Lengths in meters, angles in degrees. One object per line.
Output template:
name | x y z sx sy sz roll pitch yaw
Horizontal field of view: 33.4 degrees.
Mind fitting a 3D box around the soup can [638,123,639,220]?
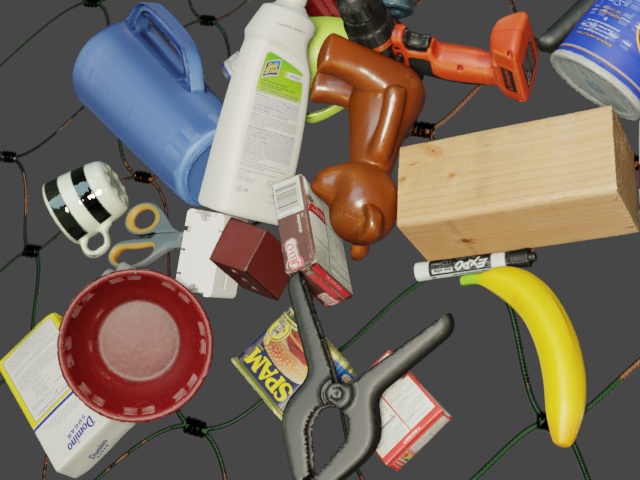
soup can | 0.319 -0.066 0.952 0.069 0.068 0.102 -6 61 28

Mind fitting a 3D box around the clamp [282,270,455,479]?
clamp | 0.030 0.140 0.982 0.165 0.036 0.210 8 79 19

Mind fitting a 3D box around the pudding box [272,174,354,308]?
pudding box | -0.007 0.001 1.093 0.039 0.090 0.113 -20 56 18

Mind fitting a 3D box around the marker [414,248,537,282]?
marker | 0.150 0.024 1.033 0.121 0.020 0.020 -9 61 27

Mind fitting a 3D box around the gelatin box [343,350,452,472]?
gelatin box | 0.068 0.159 1.001 0.073 0.030 0.089 -45 52 3

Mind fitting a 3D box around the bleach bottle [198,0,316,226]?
bleach bottle | -0.052 -0.147 1.142 0.068 0.102 0.251 20 96 52

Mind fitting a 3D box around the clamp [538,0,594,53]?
clamp | 0.288 -0.272 1.100 0.171 0.039 0.120 -23 64 11

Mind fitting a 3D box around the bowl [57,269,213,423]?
bowl | -0.194 0.110 1.136 0.162 0.055 0.162 0 91 -6

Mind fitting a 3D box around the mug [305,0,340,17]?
mug | 0.005 -0.282 1.244 0.117 0.081 0.093 31 83 38

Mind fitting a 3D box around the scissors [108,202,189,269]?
scissors | -0.159 -0.015 1.238 0.202 0.016 0.096 -15 58 22

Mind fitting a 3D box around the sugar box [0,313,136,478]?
sugar box | -0.285 0.172 1.192 0.093 0.048 0.176 -44 55 2

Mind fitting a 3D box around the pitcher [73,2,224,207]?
pitcher | -0.177 -0.155 1.248 0.145 0.149 0.243 -41 54 -6

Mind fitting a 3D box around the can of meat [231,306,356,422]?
can of meat | -0.024 0.126 1.057 0.084 0.057 0.102 -44 52 -1

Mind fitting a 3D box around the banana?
banana | 0.198 0.090 0.962 0.070 0.037 0.198 -46 48 24

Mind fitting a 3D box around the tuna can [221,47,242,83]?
tuna can | -0.076 -0.179 1.233 0.034 0.086 0.086 -38 52 9

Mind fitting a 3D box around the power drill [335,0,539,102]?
power drill | 0.119 -0.201 1.081 0.188 0.184 0.057 11 74 24

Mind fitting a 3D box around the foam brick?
foam brick | -0.069 0.021 1.126 0.053 0.078 0.051 19 74 36

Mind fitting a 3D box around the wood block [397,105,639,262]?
wood block | 0.185 -0.048 1.006 0.206 0.090 0.090 -9 60 26

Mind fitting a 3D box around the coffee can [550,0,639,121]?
coffee can | 0.301 -0.199 1.006 0.103 0.102 0.140 38 92 38
